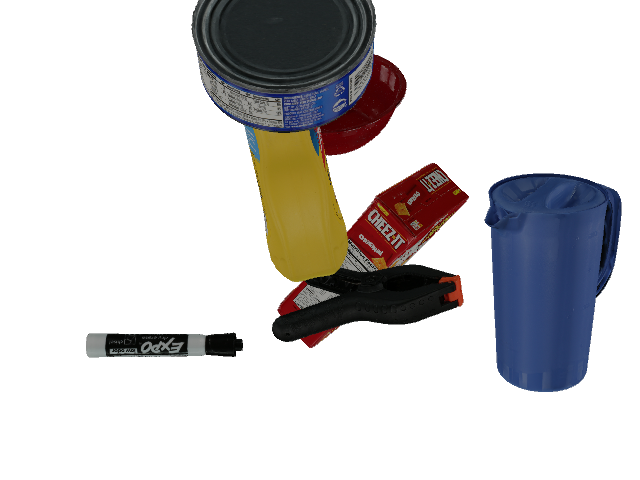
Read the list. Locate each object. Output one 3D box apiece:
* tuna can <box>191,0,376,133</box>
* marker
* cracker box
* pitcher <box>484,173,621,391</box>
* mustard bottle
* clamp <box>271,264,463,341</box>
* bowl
[{"bbox_3d":[-0.017,-0.093,0.507,0.086,0.086,0.034,0,-33,1],"label":"tuna can"},{"bbox_3d":[-0.121,0.081,0.832,0.121,0.020,0.020,0,0,2],"label":"marker"},{"bbox_3d":[0.061,0.015,1.277,0.214,0.072,0.163,-49,-9,33],"label":"cracker box"},{"bbox_3d":[0.273,0.048,1.257,0.149,0.243,0.144,3,24,15],"label":"pitcher"},{"bbox_3d":[-0.025,-0.074,0.729,0.058,0.191,0.096,-11,28,2],"label":"mustard bottle"},{"bbox_3d":[0.040,0.056,0.970,0.172,0.039,0.120,-2,33,26],"label":"clamp"},{"bbox_3d":[0.011,-0.138,1.129,0.162,0.055,0.162,-4,40,3],"label":"bowl"}]
